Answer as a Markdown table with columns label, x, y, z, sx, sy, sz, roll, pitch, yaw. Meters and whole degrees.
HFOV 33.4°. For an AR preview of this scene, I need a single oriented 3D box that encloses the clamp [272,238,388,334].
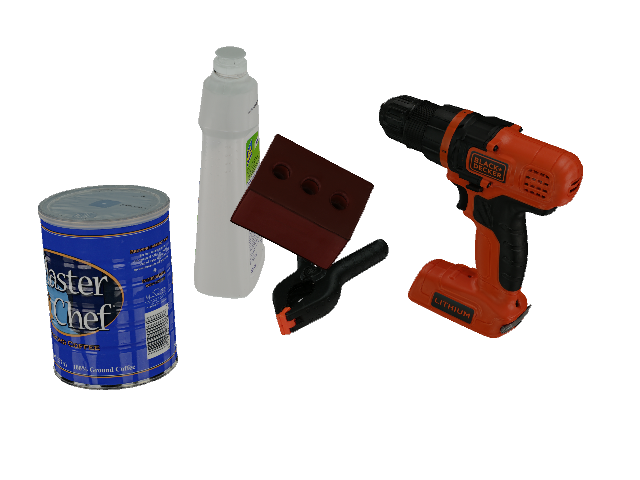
| label | x | y | z | sx | sy | sz | roll | pitch | yaw |
| --- | --- | --- | --- | --- | --- | --- | --- | --- | --- |
| clamp | 0.006 | 0.045 | 1.231 | 0.120 | 0.039 | 0.171 | -7 | 35 | 27 |

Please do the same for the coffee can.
| label | x | y | z | sx | sy | sz | roll | pitch | yaw |
| --- | --- | --- | --- | --- | --- | --- | --- | --- | --- |
| coffee can | -0.170 | 0.035 | 0.863 | 0.103 | 0.140 | 0.103 | -1 | 18 | 0 |

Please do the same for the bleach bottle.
| label | x | y | z | sx | sy | sz | roll | pitch | yaw |
| --- | --- | --- | --- | --- | --- | --- | --- | --- | --- |
| bleach bottle | -0.088 | -0.070 | 1.042 | 0.068 | 0.251 | 0.102 | 6 | 33 | 4 |

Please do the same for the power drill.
| label | x | y | z | sx | sy | sz | roll | pitch | yaw |
| --- | --- | --- | --- | --- | --- | --- | --- | --- | --- |
| power drill | 0.123 | -0.021 | 0.914 | 0.185 | 0.188 | 0.057 | 26 | 41 | 30 |

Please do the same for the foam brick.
| label | x | y | z | sx | sy | sz | roll | pitch | yaw |
| --- | --- | --- | --- | --- | --- | --- | --- | --- | --- |
| foam brick | -0.013 | -0.026 | 0.735 | 0.078 | 0.053 | 0.051 | 27 | -30 | -3 |
